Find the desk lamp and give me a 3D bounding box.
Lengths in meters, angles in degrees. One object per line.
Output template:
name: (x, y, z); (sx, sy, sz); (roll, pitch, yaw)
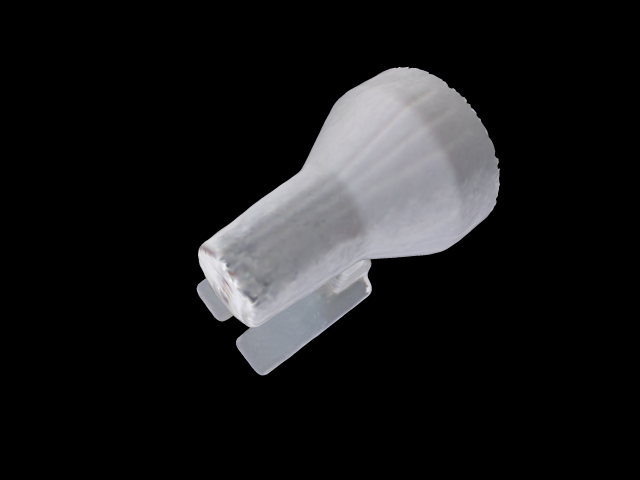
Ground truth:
desk lamp: (0.004, 0.001, 0.400); (0.203, 0.213, 0.118); (-38, 80, -7)
